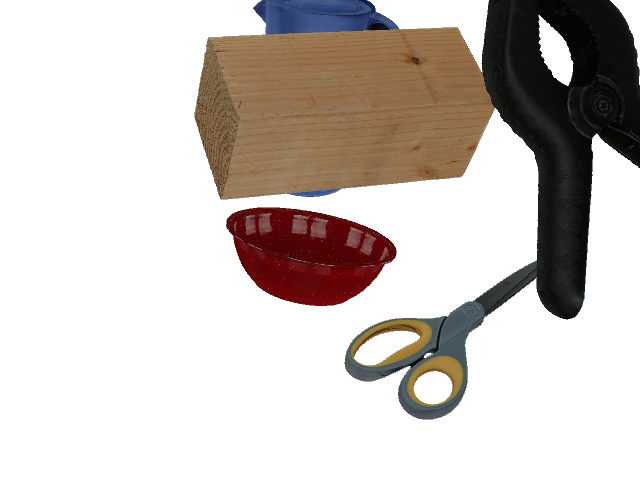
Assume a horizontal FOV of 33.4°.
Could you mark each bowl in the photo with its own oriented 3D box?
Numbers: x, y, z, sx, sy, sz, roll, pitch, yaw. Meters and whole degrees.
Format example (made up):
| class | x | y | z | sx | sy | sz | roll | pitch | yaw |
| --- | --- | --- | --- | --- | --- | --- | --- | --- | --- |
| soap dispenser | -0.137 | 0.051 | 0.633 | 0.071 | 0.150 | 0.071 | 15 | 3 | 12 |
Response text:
| class | x | y | z | sx | sy | sz | roll | pitch | yaw |
| --- | --- | --- | --- | --- | --- | --- | --- | --- | --- |
| bowl | -0.013 | 0.019 | 0.999 | 0.162 | 0.055 | 0.162 | 10 | 17 | -3 |

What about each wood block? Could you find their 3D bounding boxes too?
| class | x | y | z | sx | sy | sz | roll | pitch | yaw |
| --- | --- | --- | --- | --- | --- | --- | --- | --- | --- |
| wood block | 0.017 | -0.101 | 0.827 | 0.205 | 0.091 | 0.090 | -6 | -36 | -20 |

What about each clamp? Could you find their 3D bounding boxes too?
| class | x | y | z | sx | sy | sz | roll | pitch | yaw |
| --- | --- | --- | --- | --- | --- | --- | --- | --- | --- |
| clamp | 0.119 | -0.051 | 0.506 | 0.120 | 0.171 | 0.039 | -37 | 6 | -24 |

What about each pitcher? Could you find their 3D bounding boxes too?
| class | x | y | z | sx | sy | sz | roll | pitch | yaw |
| --- | --- | --- | --- | --- | --- | --- | --- | --- | --- |
| pitcher | 0.000 | -0.180 | 1.319 | 0.144 | 0.243 | 0.149 | -9 | 29 | -28 |

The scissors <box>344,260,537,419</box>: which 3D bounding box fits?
| class | x | y | z | sx | sy | sz | roll | pitch | yaw |
| --- | --- | --- | --- | --- | --- | --- | --- | --- | --- |
| scissors | 0.115 | 0.071 | 0.785 | 0.201 | 0.016 | 0.096 | -17 | 49 | -22 |
